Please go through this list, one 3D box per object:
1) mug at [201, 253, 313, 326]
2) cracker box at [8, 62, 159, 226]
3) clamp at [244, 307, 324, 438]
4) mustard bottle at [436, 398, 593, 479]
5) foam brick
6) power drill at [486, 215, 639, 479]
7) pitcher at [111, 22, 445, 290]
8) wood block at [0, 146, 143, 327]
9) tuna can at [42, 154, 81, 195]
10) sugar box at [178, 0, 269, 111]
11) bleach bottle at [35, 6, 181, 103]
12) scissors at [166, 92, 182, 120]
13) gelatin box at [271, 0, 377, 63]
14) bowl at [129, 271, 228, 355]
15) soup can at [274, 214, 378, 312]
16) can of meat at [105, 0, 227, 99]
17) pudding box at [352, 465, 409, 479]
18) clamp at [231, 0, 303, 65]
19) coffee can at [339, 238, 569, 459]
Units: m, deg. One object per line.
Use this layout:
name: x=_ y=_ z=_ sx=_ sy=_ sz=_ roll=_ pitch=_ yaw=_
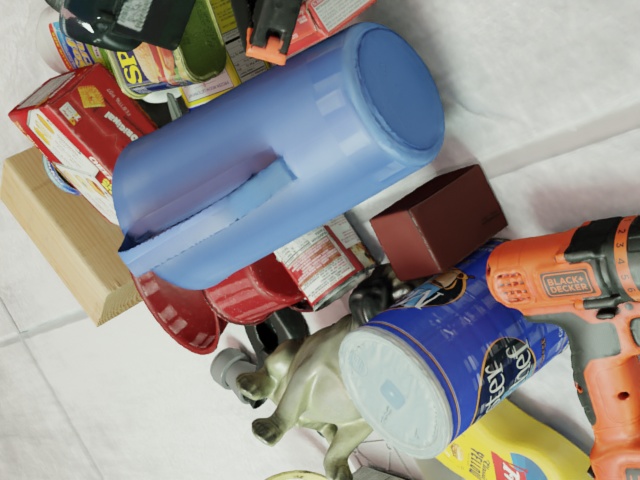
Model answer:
mug: x=-0.044 y=0.033 z=0.988 sx=0.117 sy=0.093 sz=0.082 roll=36 pitch=149 yaw=-20
cracker box: x=-0.210 y=-0.088 z=1.048 sx=0.164 sy=0.072 sz=0.214 roll=49 pitch=164 yaw=-20
clamp: x=-0.047 y=0.120 z=1.096 sx=0.120 sy=0.039 sz=0.171 roll=0 pitch=112 yaw=40
mustard bottle: x=0.165 y=0.183 z=0.840 sx=0.192 sy=0.058 sz=0.096 roll=33 pitch=141 yaw=34
foam brick: x=0.085 y=-0.012 z=0.767 sx=0.051 sy=0.078 sz=0.053 roll=-15 pitch=104 yaw=56
power drill: x=0.212 y=0.071 z=0.673 sx=0.185 sy=0.057 sz=0.187 roll=-9 pitch=110 yaw=45
pitcher: x=-0.036 y=-0.055 z=0.781 sx=0.243 sy=0.144 sz=0.149 roll=-25 pitch=59 yaw=38
wood block: x=-0.281 y=-0.014 z=1.262 sx=0.206 sy=0.090 sz=0.090 roll=51 pitch=147 yaw=13
tuna can: x=-0.259 y=-0.092 z=1.170 sx=0.034 sy=0.086 sz=0.086 roll=-7 pitch=111 yaw=58
sugar box: x=-0.088 y=-0.149 z=0.922 sx=0.094 sy=0.048 sz=0.176 roll=-5 pitch=116 yaw=54
bleach bottle: x=-0.217 y=-0.189 z=1.053 sx=0.251 sy=0.068 sz=0.102 roll=11 pitch=126 yaw=53
scissors: x=-0.111 y=-0.073 z=0.992 sx=0.096 sy=0.016 sz=0.202 roll=46 pitch=167 yaw=1
gelatin box: x=0.005 y=-0.164 z=0.737 sx=0.073 sy=0.089 sz=0.030 roll=-9 pitch=119 yaw=57
bowl: x=-0.140 y=0.041 z=1.147 sx=0.162 sy=0.055 sz=0.162 roll=35 pitch=141 yaw=33
soup can: x=-0.006 y=0.001 z=0.914 sx=0.102 sy=0.068 sz=0.069 roll=55 pitch=148 yaw=8
can of meat: x=-0.129 y=-0.171 z=0.862 sx=0.084 sy=0.057 sz=0.102 roll=-2 pitch=115 yaw=42
pudding box: x=0.045 y=0.241 z=0.916 sx=0.114 sy=0.089 sz=0.039 roll=6 pitch=119 yaw=53
clamp: x=-0.025 y=-0.218 z=0.695 sx=0.165 sy=0.036 sz=0.210 roll=-37 pitch=48 yaw=55
coffee can: x=0.098 y=0.075 z=0.763 sx=0.103 sy=0.140 sz=0.103 roll=35 pitch=141 yaw=33
